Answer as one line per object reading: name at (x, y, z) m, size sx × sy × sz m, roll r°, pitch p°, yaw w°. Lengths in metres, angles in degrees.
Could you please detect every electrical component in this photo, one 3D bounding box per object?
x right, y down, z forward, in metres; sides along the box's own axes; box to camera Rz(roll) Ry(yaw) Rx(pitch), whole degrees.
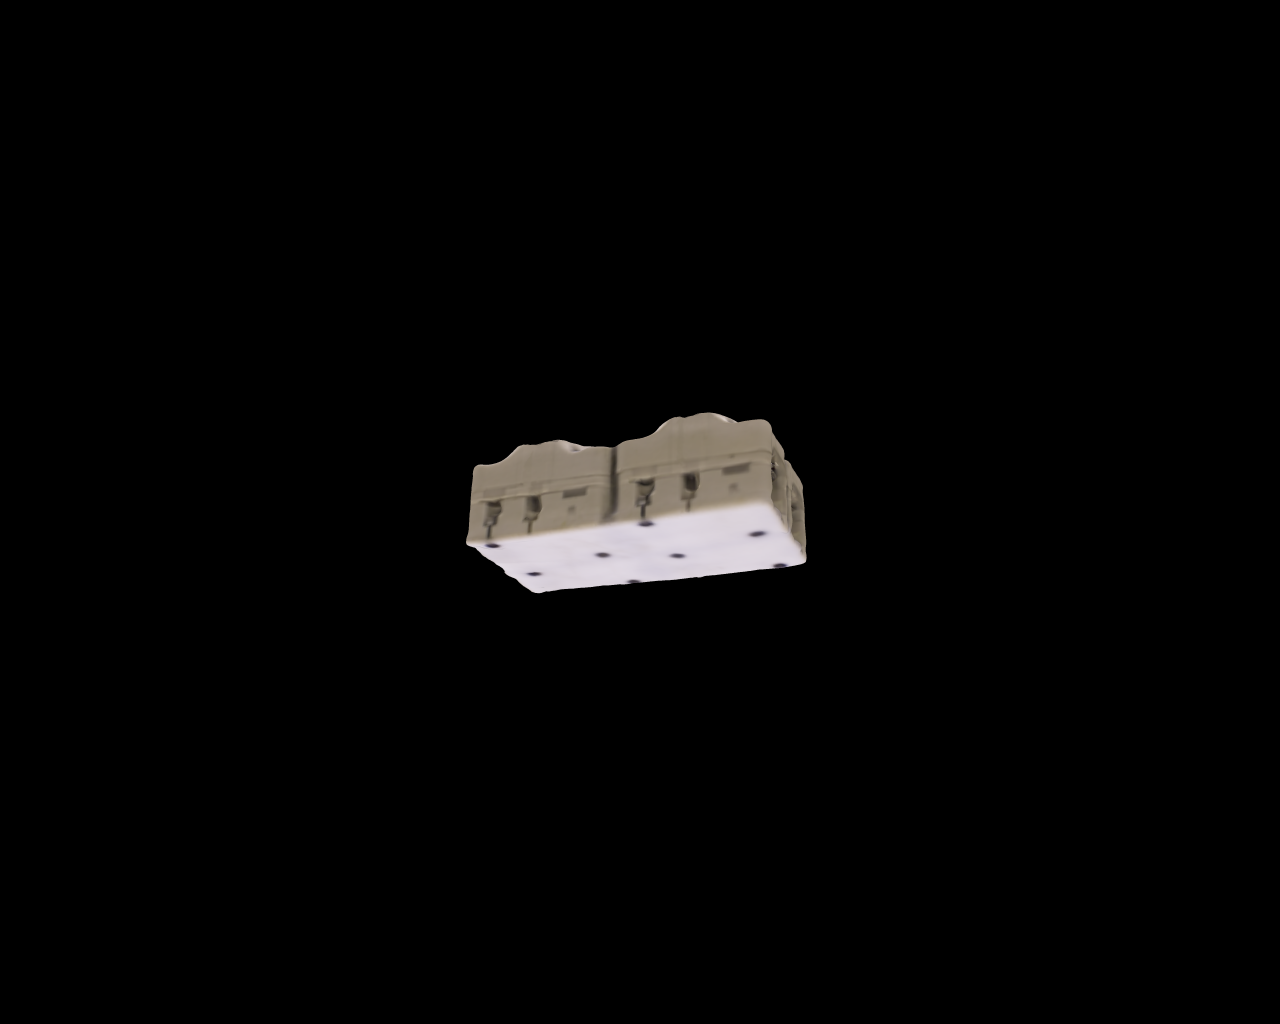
electrical component at (0.001, -0.003, 0.650) m, size 0.186 × 0.060 × 0.105 m, roll -8°, pitch -23°, yaw 18°
